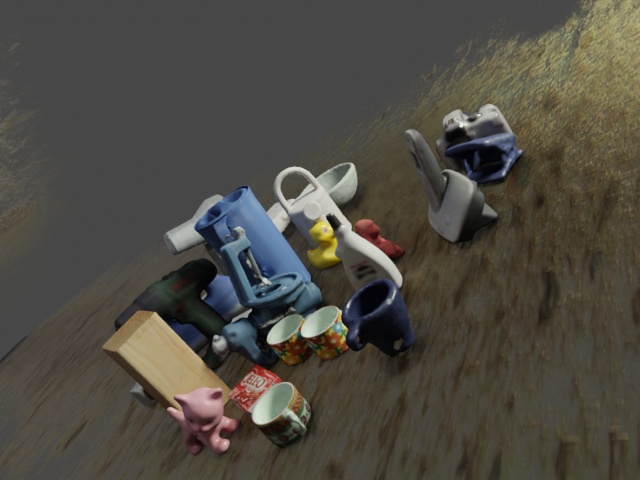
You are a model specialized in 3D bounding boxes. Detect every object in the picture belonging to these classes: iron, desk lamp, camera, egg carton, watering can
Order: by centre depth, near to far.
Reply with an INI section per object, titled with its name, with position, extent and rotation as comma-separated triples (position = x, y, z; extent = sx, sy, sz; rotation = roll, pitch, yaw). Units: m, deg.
[camera]
position = 0.307, -0.230, 1.176
extent = 0.143, 0.101, 0.137
rotation = -27, 23, 26
[watering can]
position = -0.020, -0.073, 1.244
extent = 0.101, 0.194, 0.172
rotation = -45, 22, -19
[iron]
position = -0.277, 0.146, 1.273
extent = 0.258, 0.142, 0.118
rotation = -42, 21, -12
[desk lamp]
position = -0.265, 0.024, 1.409
extent = 0.203, 0.214, 0.117
rotation = -47, 23, -24
[egg carton]
position = -0.107, -0.044, 1.503
extent = 0.150, 0.069, 0.107
rotation = -49, 23, -27

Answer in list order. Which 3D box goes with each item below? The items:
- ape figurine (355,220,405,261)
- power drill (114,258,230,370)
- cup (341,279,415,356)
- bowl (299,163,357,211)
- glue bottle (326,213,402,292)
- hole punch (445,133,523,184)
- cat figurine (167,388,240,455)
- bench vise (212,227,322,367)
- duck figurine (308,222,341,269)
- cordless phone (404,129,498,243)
[ape figurine]
position = 0.098, 0.002, 1.041
extent = 0.076, 0.092, 0.078
rotation = -32, 21, 14
[power drill]
position = -0.259, 0.156, 1.129
extent = 0.075, 0.209, 0.230
rotation = -15, 31, 46
[cup]
position = 0.084, 0.125, 0.796
extent = 0.091, 0.095, 0.118
rotation = -16, 29, 44
[bowl]
position = 0.031, -0.113, 1.417
extent = 0.167, 0.075, 0.167
rotation = -32, 21, 14
[glue bottle]
position = 0.061, 0.023, 0.938
extent = 0.078, 0.173, 0.037
rotation = -28, 23, 24
[hole punch]
position = 0.301, -0.164, 1.062
extent = 0.108, 0.091, 0.101
rotation = -7, 37, 54
[cat figurine]
position = -0.189, 0.273, 0.894
extent = 0.127, 0.118, 0.067
rotation = -20, 27, 39
[bench vise]
position = -0.115, 0.099, 0.997
extent = 0.121, 0.220, 0.208
rotation = -14, 31, 46
[duck figurine]
position = 0.011, 0.004, 1.185
extent = 0.104, 0.086, 0.077
rotation = -29, 22, 22
[cordless phone]
position = 0.198, -0.094, 0.947
extent = 0.094, 0.185, 0.147
rotation = -37, 21, 1
